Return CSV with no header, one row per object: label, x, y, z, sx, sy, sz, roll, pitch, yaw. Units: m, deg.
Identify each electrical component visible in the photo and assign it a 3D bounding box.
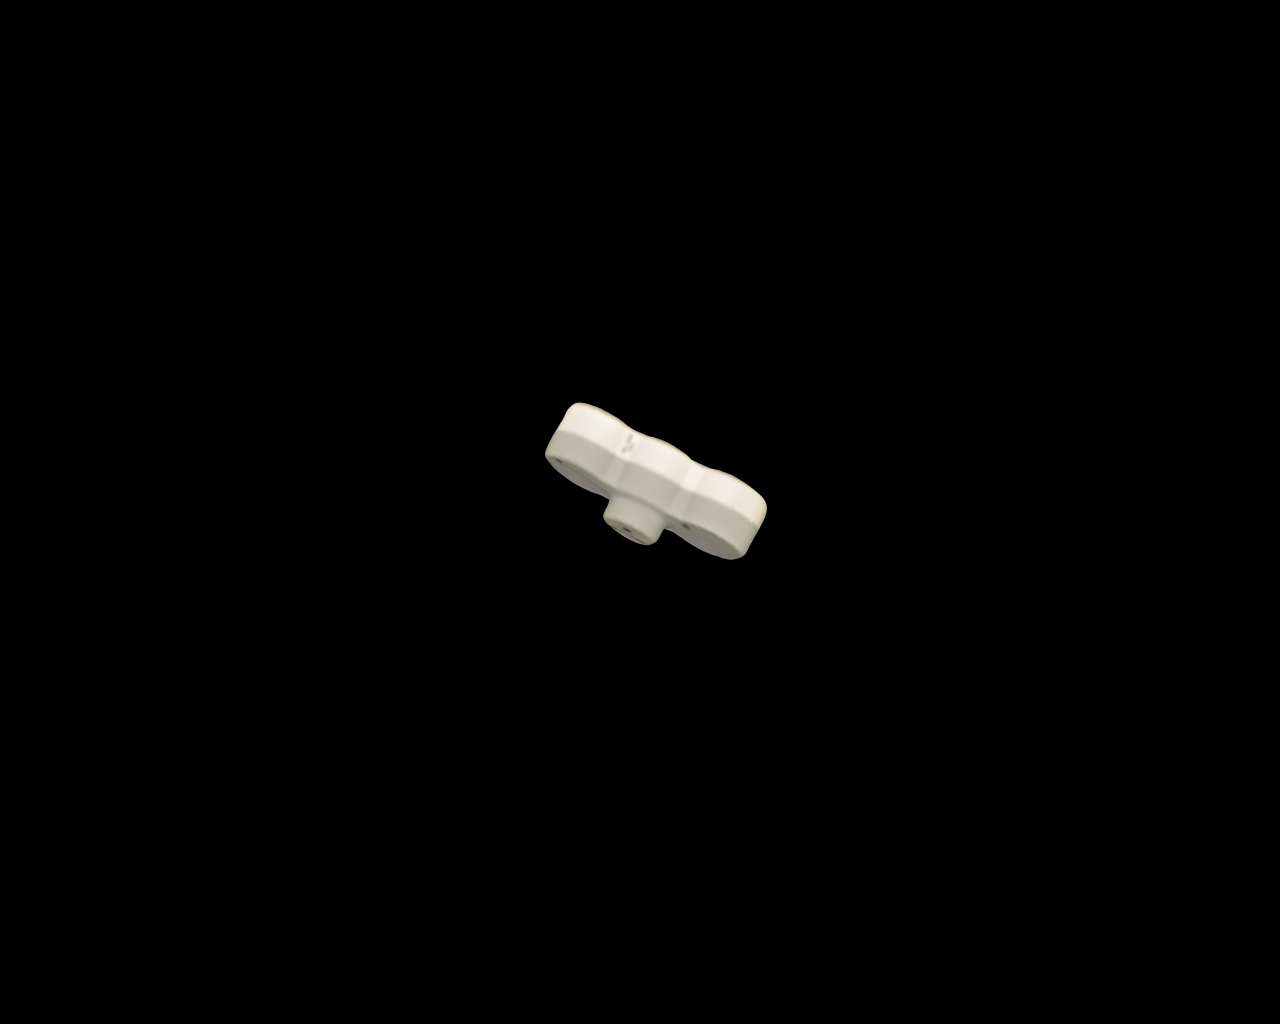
electrical component,0.001,-0.003,0.650,0.138,0.074,0.052,27,-14,7
